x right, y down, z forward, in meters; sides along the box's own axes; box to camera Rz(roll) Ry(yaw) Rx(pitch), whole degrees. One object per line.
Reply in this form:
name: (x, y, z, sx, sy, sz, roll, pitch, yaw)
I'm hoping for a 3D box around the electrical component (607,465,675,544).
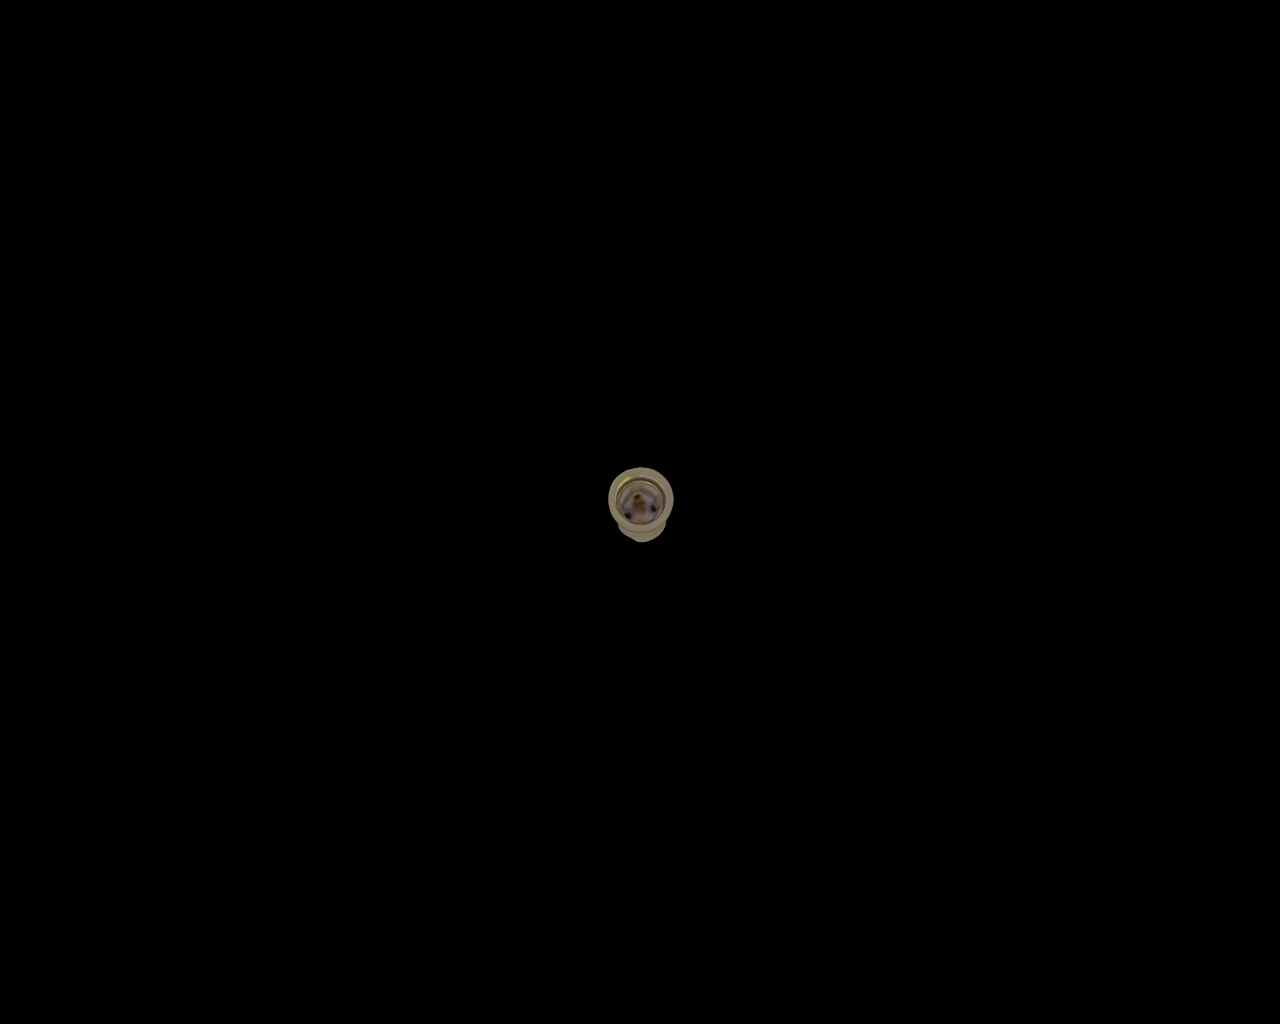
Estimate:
electrical component: (0.001, -0.003, 0.650, 0.040, 0.040, 0.046, 0, -16, 0)
